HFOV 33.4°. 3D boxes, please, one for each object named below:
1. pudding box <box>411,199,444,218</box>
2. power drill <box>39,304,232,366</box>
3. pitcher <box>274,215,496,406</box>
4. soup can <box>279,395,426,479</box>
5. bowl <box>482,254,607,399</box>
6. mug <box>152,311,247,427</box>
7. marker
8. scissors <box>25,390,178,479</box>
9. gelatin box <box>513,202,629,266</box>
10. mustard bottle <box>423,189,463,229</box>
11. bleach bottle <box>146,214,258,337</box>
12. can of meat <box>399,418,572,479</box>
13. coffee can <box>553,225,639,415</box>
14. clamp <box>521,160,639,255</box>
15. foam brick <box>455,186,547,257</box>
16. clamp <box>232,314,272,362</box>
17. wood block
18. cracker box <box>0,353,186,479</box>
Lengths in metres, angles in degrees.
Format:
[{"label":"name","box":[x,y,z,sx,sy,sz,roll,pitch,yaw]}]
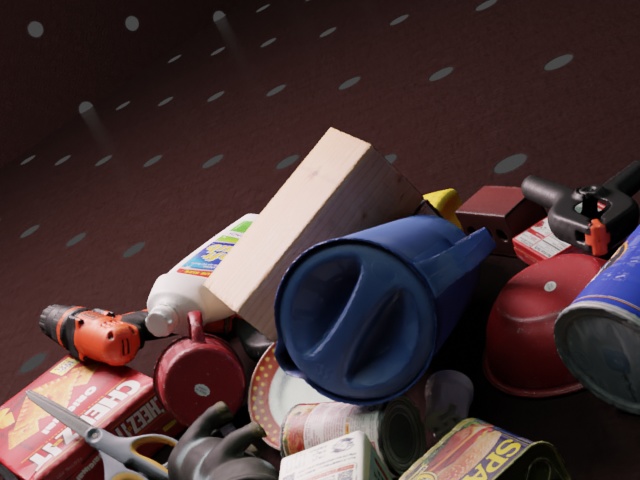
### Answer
[{"label":"pudding box","box":[0.061,0.002,1.105,0.113,0.039,0.090,-53,34,-11]},{"label":"power drill","box":[-0.211,0.092,1.234,0.187,0.057,0.185,-15,17,-37]},{"label":"pitcher","box":[0.073,0.041,0.921,0.149,0.145,0.242,14,14,17]},{"label":"soup can","box":[0.027,0.163,0.873,0.102,0.068,0.068,-13,27,36]},{"label":"bowl","box":[0.201,0.060,0.898,0.162,0.055,0.162,-25,23,11]},{"label":"mug","box":[-0.116,0.128,1.041,0.093,0.117,0.081,-3,-1,-10]},{"label":"marker","box":[-0.108,0.199,1.027,0.121,0.020,0.020,-33,22,-6]},{"label":"scissors","box":[-0.216,0.209,1.021,0.202,0.016,0.096,12,59,17]},{"label":"gelatin box","box":[0.239,-0.001,1.017,0.089,0.030,0.073,-32,23,-7]},{"label":"mustard bottle","box":[0.064,-0.002,1.196,0.192,0.058,0.096,-12,33,36]},{"label":"bleach bottle","box":[-0.106,0.046,1.184,0.103,0.068,0.250,18,27,19]},{"label":"can of meat","box":[0.111,0.178,0.754,0.102,0.057,0.084,-37,20,-19]},{"label":"coffee can","box":[0.255,0.047,0.794,0.140,0.103,0.103,-42,25,-29]},{"label":"clamp","box":[0.237,-0.031,0.975,0.120,0.039,0.171,-10,18,22]},{"label":"foam brick","box":[0.187,-0.020,1.090,0.051,0.053,0.078,-40,23,-24]},{"label":"clamp","box":[-0.010,0.090,1.117,0.164,0.036,0.210,-40,28,-28]},{"label":"wood block","box":[-0.007,0.001,1.063,0.206,0.090,0.091,-51,32,-4]},{"label":"cracker box","box":[-0.265,0.203,1.145,0.164,0.072,0.214,-40,25,-24]}]
